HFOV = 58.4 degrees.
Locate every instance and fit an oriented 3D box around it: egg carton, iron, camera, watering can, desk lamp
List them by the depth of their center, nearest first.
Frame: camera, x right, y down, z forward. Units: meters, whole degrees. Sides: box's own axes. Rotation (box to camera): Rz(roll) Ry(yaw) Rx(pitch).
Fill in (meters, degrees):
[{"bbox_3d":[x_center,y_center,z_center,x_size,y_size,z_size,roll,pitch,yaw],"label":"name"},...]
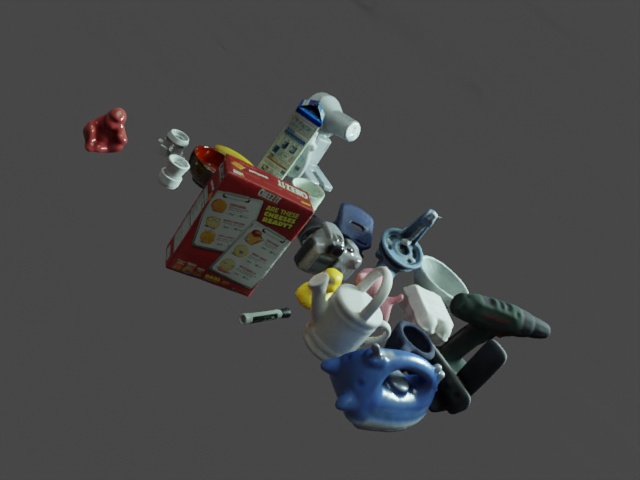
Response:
[{"bbox_3d":[0.134,0.241,0.979,0.259,0.141,0.118,19,31,-36],"label":"iron"},{"bbox_3d":[0.055,0.122,1.012,0.173,0.194,0.100,20,30,-34],"label":"watering can"},{"bbox_3d":[0.012,0.005,1.263,0.144,0.100,0.136,18,32,-37],"label":"camera"},{"bbox_3d":[0.245,0.173,1.331,0.107,0.069,0.150,25,28,-27],"label":"egg carton"},{"bbox_3d":[0.012,-0.283,1.617,0.118,0.213,0.202,9,38,-47],"label":"desk lamp"}]

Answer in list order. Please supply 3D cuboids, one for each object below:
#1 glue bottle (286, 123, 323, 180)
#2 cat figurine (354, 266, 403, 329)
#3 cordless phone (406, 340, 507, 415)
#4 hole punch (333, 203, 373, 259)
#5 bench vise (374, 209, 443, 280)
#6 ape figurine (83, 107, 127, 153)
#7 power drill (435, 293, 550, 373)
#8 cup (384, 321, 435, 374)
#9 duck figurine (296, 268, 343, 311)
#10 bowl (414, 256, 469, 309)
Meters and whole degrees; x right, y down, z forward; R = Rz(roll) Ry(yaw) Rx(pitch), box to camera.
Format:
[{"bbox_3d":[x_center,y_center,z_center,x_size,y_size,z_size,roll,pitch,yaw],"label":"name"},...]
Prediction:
[{"bbox_3d":[-0.045,-0.245,1.523,0.078,0.173,0.037,38,25,-2],"label":"glue bottle"},{"bbox_3d":[0.115,0.110,1.206,0.128,0.117,0.067,30,26,-17],"label":"cat figurine"},{"bbox_3d":[0.269,0.237,1.117,0.094,0.185,0.147,7,39,-49],"label":"cordless phone"},{"bbox_3d":[0.081,-0.023,1.415,0.109,0.091,0.101,26,28,-26],"label":"hole punch"},{"bbox_3d":[0.210,-0.011,1.415,0.122,0.219,0.207,30,26,-17],"label":"bench vise"},{"bbox_3d":[-0.399,-0.211,1.085,0.078,0.092,0.076,30,26,-18],"label":"ape figurine"},{"bbox_3d":[0.354,0.212,1.247,0.230,0.208,0.075,29,26,-20],"label":"power drill"},{"bbox_3d":[0.154,0.221,1.095,0.091,0.095,0.118,44,25,13],"label":"cup"},{"bbox_3d":[0.013,0.093,1.132,0.105,0.086,0.077,10,37,-46],"label":"duck figurine"},{"bbox_3d":[0.301,0.122,1.486,0.168,0.074,0.167,31,26,-16],"label":"bowl"}]
